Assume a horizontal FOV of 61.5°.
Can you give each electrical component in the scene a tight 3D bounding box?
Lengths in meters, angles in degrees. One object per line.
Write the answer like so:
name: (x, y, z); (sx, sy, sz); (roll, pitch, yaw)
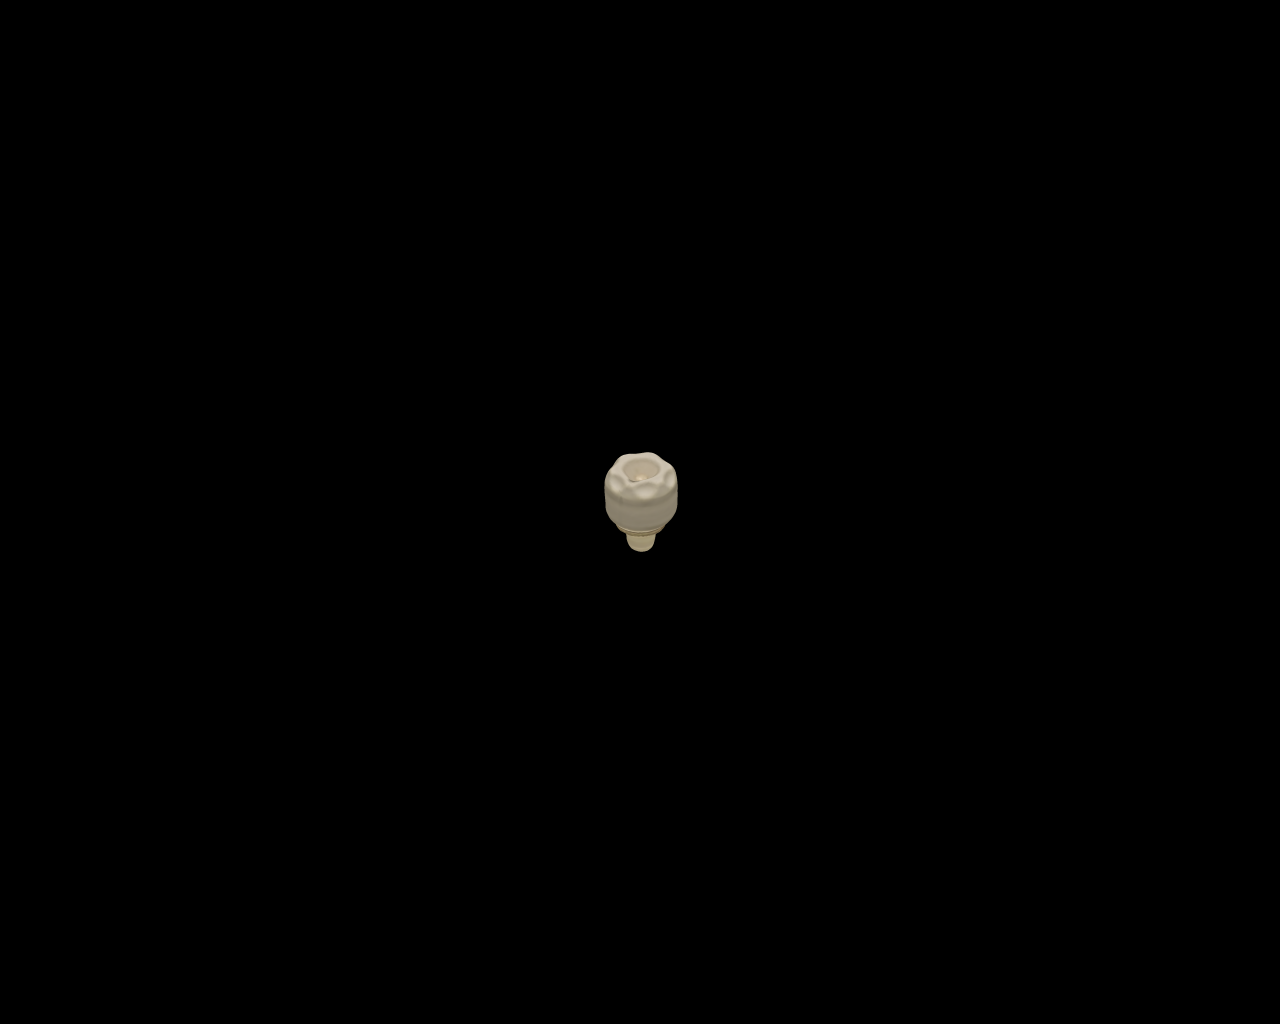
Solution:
electrical component: (0.001, -0.003, 0.650); (0.043, 0.062, 0.043); (0, 38, 0)
